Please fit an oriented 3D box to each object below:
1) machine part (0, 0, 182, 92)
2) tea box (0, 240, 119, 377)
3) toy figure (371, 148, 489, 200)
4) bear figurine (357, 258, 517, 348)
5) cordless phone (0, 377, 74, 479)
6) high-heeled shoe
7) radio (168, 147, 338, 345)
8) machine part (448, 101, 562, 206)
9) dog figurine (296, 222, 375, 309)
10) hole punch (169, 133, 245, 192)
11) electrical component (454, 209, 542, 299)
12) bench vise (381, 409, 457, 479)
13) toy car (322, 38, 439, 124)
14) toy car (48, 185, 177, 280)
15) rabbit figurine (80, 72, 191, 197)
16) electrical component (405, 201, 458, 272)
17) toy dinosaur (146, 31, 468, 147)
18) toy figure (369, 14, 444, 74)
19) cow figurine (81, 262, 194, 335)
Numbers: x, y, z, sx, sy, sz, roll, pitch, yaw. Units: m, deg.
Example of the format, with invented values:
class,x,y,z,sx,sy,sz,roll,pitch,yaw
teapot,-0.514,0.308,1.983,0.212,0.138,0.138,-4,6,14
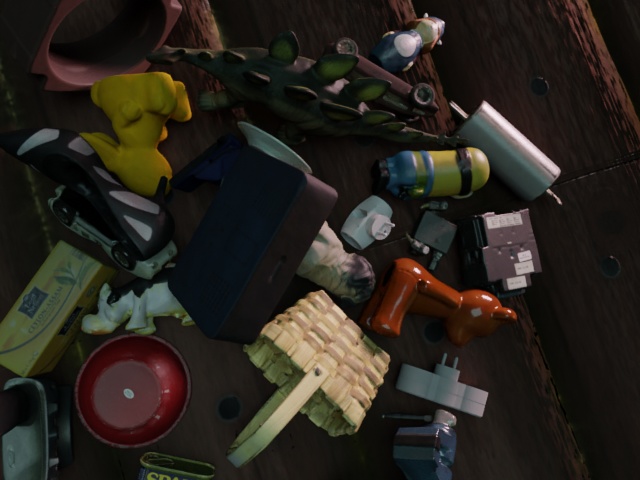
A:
class,x,y,z,sx,sy,sz,roll,pitch,yaw
machine part,-0.306,-0.300,0.724,0.087,0.201,0.201,52,33,6
tea box,-0.356,0.092,0.724,0.068,0.098,0.169,32,80,-2
toy figure,0.174,-0.102,0.838,0.180,0.089,0.082,-1,89,-11
bear figurine,0.174,0.111,0.795,0.196,0.120,0.132,29,82,-9
cordless phone,-0.367,0.244,0.655,0.089,0.184,0.146,-3,82,-14
high-heeled shoe,-0.305,-0.055,0.684,0.249,0.086,0.145,14,50,-9
radio,-0.091,0.004,0.683,0.131,0.073,0.229,34,95,38
machine part,0.300,-0.142,0.871,0.243,0.079,0.079,41,78,-1
dog figurine,-0.004,0.001,0.809,0.190,0.121,0.172,37,36,-35
hole punch,-0.137,-0.085,0.772,0.116,0.142,0.092,-42,88,2
electrical component,0.279,0.023,0.837,0.115,0.058,0.134,-5,84,-23
bench vise,0.172,0.365,0.742,0.240,0.129,0.224,52,31,-31
toy car,0.092,-0.243,0.849,0.202,0.089,0.053,31,78,-4
toy car,-0.292,-0.021,0.754,0.202,0.056,0.073,33,57,14
rabbit figurine,-0.265,-0.144,0.770,0.162,0.122,0.173,-8,101,-7
electrical component,0.176,-0.012,0.847,0.078,0.045,0.102,32,78,-1
toy dinosaur,-0.006,-0.197,0.769,0.471,0.199,0.105,10,88,-28
toy figure,0.152,-0.325,0.889,0.154,0.058,0.064,-36,127,-14
cow figurine,-0.249,0.082,0.756,0.167,0.068,0.098,-6,77,-13
